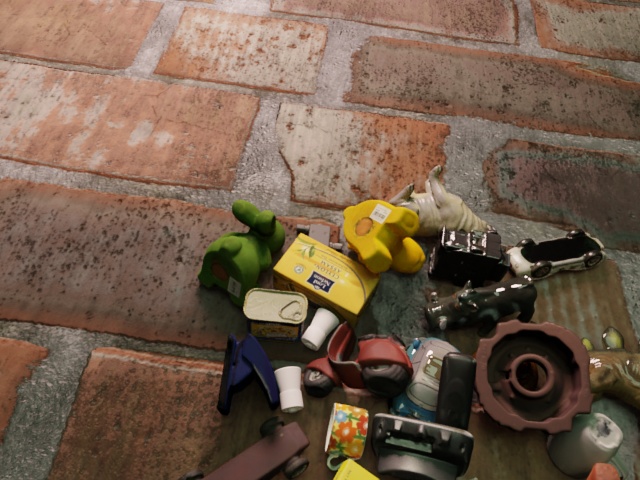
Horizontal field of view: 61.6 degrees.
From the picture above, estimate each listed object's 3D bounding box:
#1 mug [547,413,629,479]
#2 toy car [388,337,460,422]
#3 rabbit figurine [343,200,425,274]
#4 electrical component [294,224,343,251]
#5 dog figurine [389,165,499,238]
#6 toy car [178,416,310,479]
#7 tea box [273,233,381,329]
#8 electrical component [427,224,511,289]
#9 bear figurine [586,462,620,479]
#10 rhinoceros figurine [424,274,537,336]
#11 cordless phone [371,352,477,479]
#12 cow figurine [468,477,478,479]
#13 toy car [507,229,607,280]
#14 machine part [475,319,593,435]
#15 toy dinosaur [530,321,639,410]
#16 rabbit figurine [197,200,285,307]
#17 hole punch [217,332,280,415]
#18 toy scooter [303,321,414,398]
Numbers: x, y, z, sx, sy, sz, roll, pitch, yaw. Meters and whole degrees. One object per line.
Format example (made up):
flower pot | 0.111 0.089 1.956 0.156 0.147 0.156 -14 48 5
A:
mug | 0.408 0.311 0.801 0.081 0.107 0.110 -27 59 -20
toy car | 0.175 0.216 0.851 0.109 0.102 0.162 27 54 14
rabbit figurine | 0.118 0.010 0.979 0.163 0.173 0.122 20 81 50
electrical component | -0.002 -0.003 1.041 0.094 0.021 0.063 7 54 1
dog figurine | 0.228 -0.022 1.040 0.172 0.121 0.190 -36 79 10
toy car | -0.107 0.335 0.769 0.202 0.053 0.089 -29 51 -19
tea box | 0.011 0.073 0.959 0.170 0.068 0.098 27 56 12
electrical component | 0.274 0.035 0.982 0.134 0.114 0.058 12 56 5
bear figurine | 0.409 0.419 0.713 0.120 0.131 0.196 11 48 5
rhinoceros figurine | 0.277 0.114 0.925 0.190 0.112 0.073 -15 60 9
cordless phone | 0.151 0.247 0.775 0.147 0.088 0.184 8 93 15
cow figurine | 0.239 0.389 0.753 0.167 0.068 0.098 36 53 15
toy car | 0.458 0.029 1.041 0.202 0.056 0.074 -10 49 -14
machine part | 0.320 0.208 0.817 0.179 0.056 0.179 -4 68 9
toy dinosaur | 0.558 0.253 0.857 0.472 0.105 0.198 32 58 18
rabbit figurine | -0.128 0.005 0.961 0.121 0.158 0.170 22 40 22
hole punch | -0.105 0.205 0.820 0.092 0.142 0.116 2 68 -2
toy scooter | 0.065 0.185 0.865 0.184 0.075 0.135 -10 36 25
